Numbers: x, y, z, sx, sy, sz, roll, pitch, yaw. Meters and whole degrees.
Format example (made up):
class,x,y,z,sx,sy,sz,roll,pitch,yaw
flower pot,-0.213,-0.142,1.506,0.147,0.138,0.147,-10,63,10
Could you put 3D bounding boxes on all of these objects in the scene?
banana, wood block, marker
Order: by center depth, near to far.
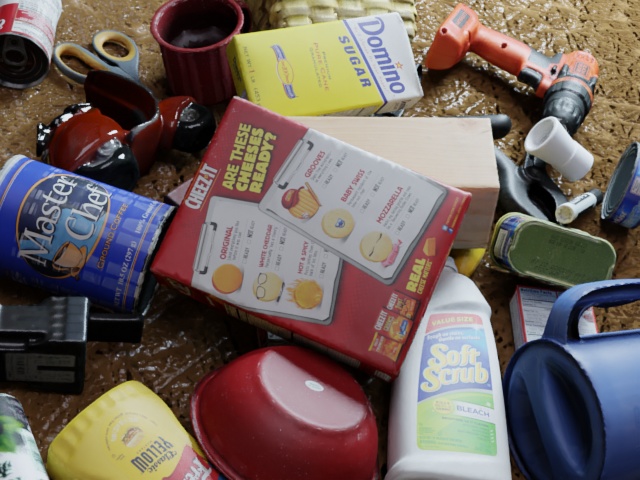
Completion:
class,x,y,z,sx,sy,sz,roll,pitch,yaw
wood block,0.053,-0.052,0.986,0.206,0.090,0.091,0,51,0
banana,0.132,-0.043,1.067,0.069,0.037,0.198,-24,51,2
marker,0.263,-0.035,1.073,0.020,0.020,0.120,37,25,18

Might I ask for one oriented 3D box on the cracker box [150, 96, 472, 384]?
class,x,y,z,sx,sy,sz,roll,pitch,yaw
cracker box,-0.006,0.001,0.876,0.214,0.072,0.164,23,75,6

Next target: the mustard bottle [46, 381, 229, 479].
class,x,y,z,sx,sy,sz,roll,pitch,yaw
mustard bottle,-0.101,0.191,0.776,0.192,0.058,0.096,36,45,16

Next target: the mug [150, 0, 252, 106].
class,x,y,z,sx,sy,sz,roll,pitch,yaw
mug,-0.112,-0.199,1.090,0.093,0.081,0.117,29,58,25

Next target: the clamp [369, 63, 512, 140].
class,x,y,z,sx,sy,sz,roll,pitch,yaw
clamp,0.076,-0.109,1.079,0.209,0.036,0.165,-30,41,-25

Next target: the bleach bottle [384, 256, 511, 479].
class,x,y,z,sx,sy,sz,roll,pitch,yaw
bleach bottle,0.101,0.111,0.901,0.102,0.068,0.251,9,45,-7

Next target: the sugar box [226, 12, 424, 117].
class,x,y,z,sx,sy,sz,roll,pitch,yaw
sugar box,0.006,-0.163,1.038,0.176,0.048,0.093,-13,83,-16

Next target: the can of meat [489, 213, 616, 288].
class,x,y,z,sx,sy,sz,roll,pitch,yaw
can of meat,0.216,0.013,0.994,0.102,0.057,0.084,16,4,-1

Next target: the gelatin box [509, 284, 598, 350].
class,x,y,z,sx,sy,sz,roll,pitch,yaw
gelatin box,0.215,0.086,0.975,0.073,0.030,0.089,7,48,-8

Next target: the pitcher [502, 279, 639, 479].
class,x,y,z,sx,sy,sz,roll,pitch,yaw
pitcher,0.284,0.122,0.888,0.242,0.149,0.145,-7,52,-25

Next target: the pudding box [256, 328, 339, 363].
class,x,y,z,sx,sy,sz,roll,pitch,yaw
pudding box,-0.001,0.062,0.932,0.113,0.039,0.090,1,52,-11

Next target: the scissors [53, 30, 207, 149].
class,x,y,z,sx,sy,sz,roll,pitch,yaw
scissors,-0.178,-0.161,1.097,0.202,0.016,0.096,26,48,8

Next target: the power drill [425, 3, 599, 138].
class,x,y,z,sx,sy,sz,roll,pitch,yaw
power drill,0.215,-0.186,1.185,0.188,0.057,0.184,26,34,6

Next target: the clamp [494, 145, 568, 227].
class,x,y,z,sx,sy,sz,roll,pitch,yaw
clamp,0.199,-0.063,1.095,0.120,0.039,0.171,5,46,-17

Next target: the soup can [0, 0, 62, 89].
class,x,y,z,sx,sy,sz,roll,pitch,yaw
soup can,-0.299,-0.211,1.073,0.068,0.069,0.102,7,47,-10

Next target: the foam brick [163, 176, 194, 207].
class,x,y,z,sx,sy,sz,roll,pitch,yaw
foam brick,-0.099,-0.014,0.962,0.078,0.053,0.051,37,50,18

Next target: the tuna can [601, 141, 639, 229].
class,x,y,z,sx,sy,sz,roll,pitch,yaw
tuna can,0.321,-0.055,1.092,0.034,0.086,0.086,22,47,1

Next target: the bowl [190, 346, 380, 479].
class,x,y,z,sx,sy,sz,roll,pitch,yaw
bowl,-0.016,0.132,0.820,0.162,0.055,0.162,21,29,-12

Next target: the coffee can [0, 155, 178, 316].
class,x,y,z,sx,sy,sz,roll,pitch,yaw
coffee can,-0.201,-0.001,0.889,0.140,0.103,0.102,18,47,1
